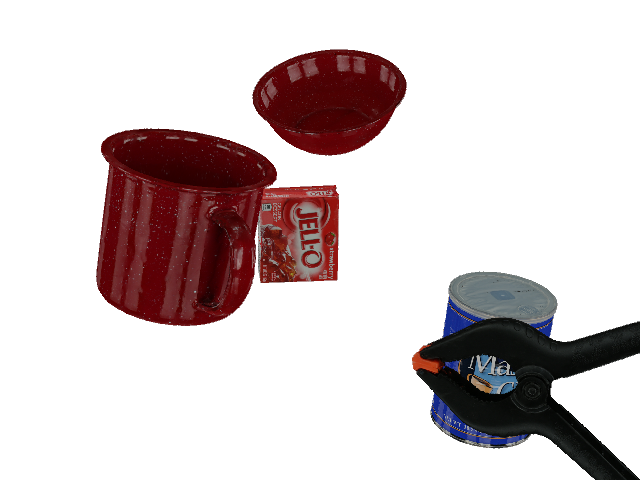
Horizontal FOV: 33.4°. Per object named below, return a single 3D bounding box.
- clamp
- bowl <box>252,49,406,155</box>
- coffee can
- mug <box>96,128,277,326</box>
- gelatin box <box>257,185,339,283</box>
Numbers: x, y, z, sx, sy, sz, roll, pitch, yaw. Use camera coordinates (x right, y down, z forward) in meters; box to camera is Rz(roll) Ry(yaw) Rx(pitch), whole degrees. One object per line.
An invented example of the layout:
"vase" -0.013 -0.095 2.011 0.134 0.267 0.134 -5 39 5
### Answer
"clamp" 0.146 0.106 0.700 0.172 0.120 0.039 3 -1 20
"bowl" 0.011 -0.138 1.129 0.162 0.055 0.162 -4 40 3
"coffee can" 0.167 0.114 1.037 0.103 0.140 0.103 5 22 -2
"mug" -0.069 -0.002 0.565 0.093 0.081 0.117 -6 27 -37
"gelatin box" -0.021 -0.005 0.982 0.073 0.089 0.030 -2 27 -6
